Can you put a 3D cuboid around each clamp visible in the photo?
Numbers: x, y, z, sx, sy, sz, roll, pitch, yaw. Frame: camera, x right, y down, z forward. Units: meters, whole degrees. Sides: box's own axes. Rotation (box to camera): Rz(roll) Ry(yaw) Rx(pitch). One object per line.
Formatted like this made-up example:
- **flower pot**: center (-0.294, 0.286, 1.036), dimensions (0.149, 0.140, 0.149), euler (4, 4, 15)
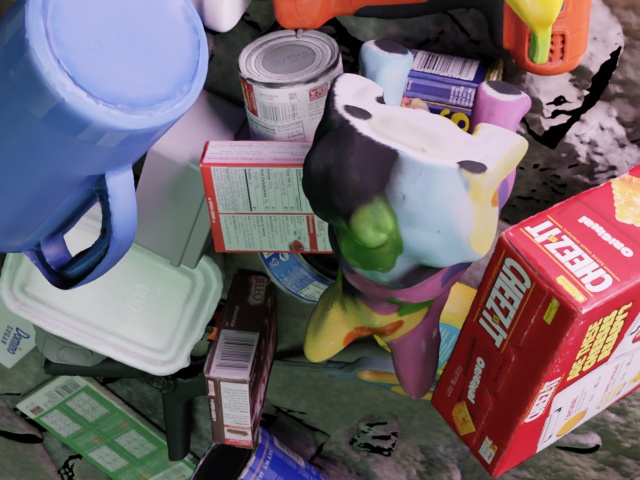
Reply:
- **clamp**: center (-0.150, 0.113, 0.961), dimensions (0.164, 0.036, 0.210), euler (33, 132, -11)

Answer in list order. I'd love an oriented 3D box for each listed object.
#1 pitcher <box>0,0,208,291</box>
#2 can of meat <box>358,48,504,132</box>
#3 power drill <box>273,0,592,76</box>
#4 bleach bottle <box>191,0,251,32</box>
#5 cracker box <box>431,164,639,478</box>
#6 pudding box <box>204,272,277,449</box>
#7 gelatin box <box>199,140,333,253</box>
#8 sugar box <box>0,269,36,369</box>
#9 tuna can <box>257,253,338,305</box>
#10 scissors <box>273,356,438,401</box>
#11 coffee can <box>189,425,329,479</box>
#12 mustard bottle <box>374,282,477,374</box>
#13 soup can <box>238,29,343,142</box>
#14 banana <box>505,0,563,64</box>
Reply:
- **pitcher**: center (-0.163, -0.073, 0.676), dimensions (0.149, 0.145, 0.243), euler (28, 153, -23)
- **can of meat**: center (0.068, -0.073, 0.690), dimensions (0.084, 0.057, 0.102), euler (13, 134, 13)
- **power drill**: center (0.062, -0.179, 0.591), dimensions (0.188, 0.057, 0.184), euler (7, 131, 16)
- **bleach bottle**: center (-0.158, -0.212, 0.642), dimensions (0.251, 0.068, 0.103), euler (19, 136, 6)
- **cracker box**: center (0.180, 0.031, 0.643), dimensions (0.072, 0.213, 0.164), euler (49, 146, 30)
- **pudding box**: center (-0.061, 0.095, 0.857), dimensions (0.039, 0.113, 0.090), euler (7, 134, 8)
- **gelatin box**: center (-0.028, -0.028, 0.687), dimensions (0.089, 0.030, 0.073), euler (0, 130, 8)
- **sugar box**: center (-0.321, 0.036, 0.949), dimensions (0.176, 0.048, 0.094), euler (37, 133, -20)
- **tuna can**: center (-0.005, 0.001, 0.766), dimensions (0.086, 0.086, 0.034), euler (40, 131, -18)
- **scissors**: center (0.033, 0.114, 0.881), dimensions (0.096, 0.016, 0.202), euler (24, 162, -27)
- **coffee can**: center (-0.041, 0.250, 1.002), dimensions (0.140, 0.102, 0.103), euler (41, 132, -19)
- **mustard bottle**: center (0.101, 0.069, 0.808), dimensions (0.191, 0.058, 0.096), euler (22, 151, 0)
- **soup can**: center (-0.014, -0.079, 0.707), dimensions (0.068, 0.068, 0.102), euler (5, 133, 16)
- **banana**: center (0.053, -0.163, 0.545), dimensions (0.197, 0.037, 0.070), euler (33, 127, -6)
